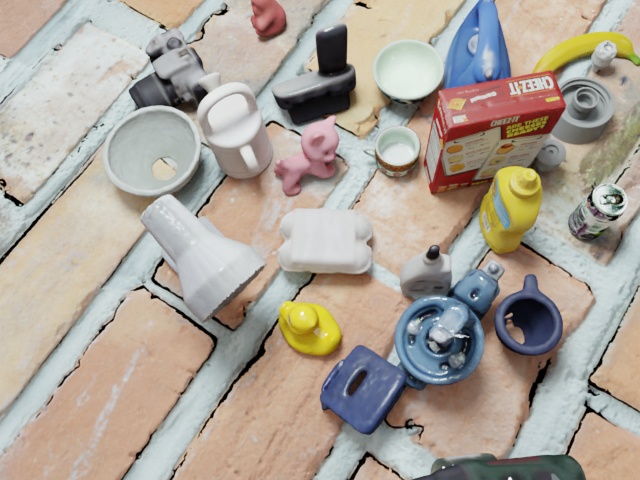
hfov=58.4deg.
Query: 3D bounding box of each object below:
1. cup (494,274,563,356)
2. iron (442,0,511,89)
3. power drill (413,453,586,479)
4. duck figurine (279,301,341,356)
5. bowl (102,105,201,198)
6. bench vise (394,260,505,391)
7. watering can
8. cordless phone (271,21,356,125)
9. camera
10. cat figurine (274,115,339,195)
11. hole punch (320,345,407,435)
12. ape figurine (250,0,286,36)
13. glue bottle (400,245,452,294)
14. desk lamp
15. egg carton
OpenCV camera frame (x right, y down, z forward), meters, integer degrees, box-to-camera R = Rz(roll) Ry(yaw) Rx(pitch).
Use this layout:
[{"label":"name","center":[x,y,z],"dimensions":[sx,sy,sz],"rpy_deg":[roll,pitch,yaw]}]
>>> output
[{"label":"cup","center":[0.293,0.115,0.831],"dimensions":[0.091,0.095,0.118],"rpy_deg":[7,71,7]},{"label":"iron","center":[0.275,-0.333,0.970],"dimensions":[0.118,0.141,0.258],"rpy_deg":[4,70,6]},{"label":"power drill","center":[0.195,0.307,0.708],"dimensions":[0.229,0.208,0.075],"rpy_deg":[-8,70,1]},{"label":"duck figurine","center":[-0.018,0.126,0.853],"dimensions":[0.104,0.086,0.077],"rpy_deg":[31,75,14]},{"label":"bowl","center":[-0.275,-0.139,0.973],"dimensions":[0.167,0.075,0.167],"rpy_deg":[-1,70,4]},{"label":"bench vise","center":[0.175,0.099,0.778],"dimensions":[0.121,0.220,0.207],"rpy_deg":[20,73,11]},{"label":"watering can","center":[-0.145,-0.189,0.919],"dimensions":[0.172,0.194,0.101],"rpy_deg":[39,77,16]},{"label":"cordless phone","center":[-0.014,-0.287,0.950],"dimensions":[0.147,0.185,0.094],"rpy_deg":[-22,70,-4]},{"label":"camera","center":[-0.275,-0.289,1.013],"dimensions":[0.137,0.101,0.143],"rpy_deg":[-32,71,-8]},{"label":"cat figurine","center":[-0.018,-0.144,0.934],"dimensions":[0.128,0.118,0.067],"rpy_deg":[-29,71,-6]},{"label":"hole punch","center":[0.058,0.213,0.814],"dimensions":[0.101,0.091,0.109],"rpy_deg":[34,76,15]},{"label":"ape figurine","center":[-0.103,-0.424,1.055],"dimensions":[0.076,0.092,0.078],"rpy_deg":[11,71,8]},{"label":"glue bottle","center":[0.157,0.040,0.826],"dimensions":[0.078,0.173,0.037],"rpy_deg":[1,70,5]},{"label":"desk lamp","center":[-0.170,0.029,0.831],"dimensions":[0.118,0.214,0.203],"rpy_deg":[-43,73,-11]},{"label":"egg carton","center":[0.008,0.003,0.905],"dimensions":[0.150,0.069,0.107],"rpy_deg":[1,70,4]}]
